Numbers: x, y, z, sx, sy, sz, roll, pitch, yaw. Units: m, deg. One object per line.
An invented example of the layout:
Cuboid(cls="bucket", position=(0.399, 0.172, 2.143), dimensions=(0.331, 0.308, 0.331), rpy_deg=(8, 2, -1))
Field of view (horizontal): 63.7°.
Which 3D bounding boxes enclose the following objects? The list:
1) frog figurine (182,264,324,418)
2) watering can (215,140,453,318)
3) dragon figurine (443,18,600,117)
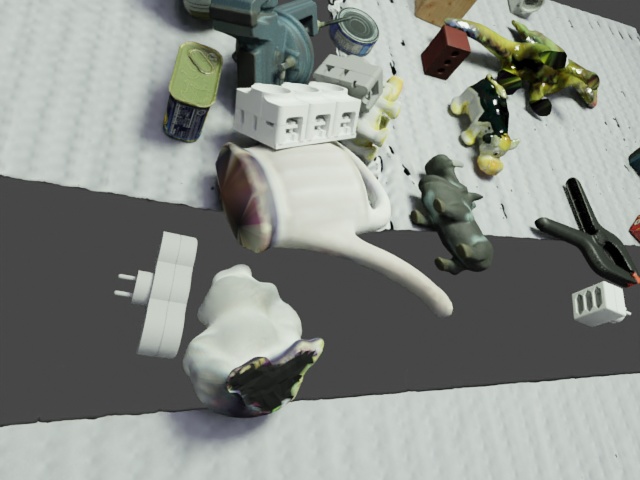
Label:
Cuboid(cls="frog figurine", position=(-0.087, 0.107, 0.564), dimensions=(0.139, 0.120, 0.162), rpy_deg=(-26, 42, -25))
Cuboid(cls="watering can", position=(0.002, -0.032, 0.640), dimensions=(0.225, 0.101, 0.354), rpy_deg=(-9, 50, -29))
Cuboid(cls="dragon figurine", position=(0.434, -0.388, 1.075), dimensions=(0.409, 0.120, 0.248), rpy_deg=(31, 39, -10))
